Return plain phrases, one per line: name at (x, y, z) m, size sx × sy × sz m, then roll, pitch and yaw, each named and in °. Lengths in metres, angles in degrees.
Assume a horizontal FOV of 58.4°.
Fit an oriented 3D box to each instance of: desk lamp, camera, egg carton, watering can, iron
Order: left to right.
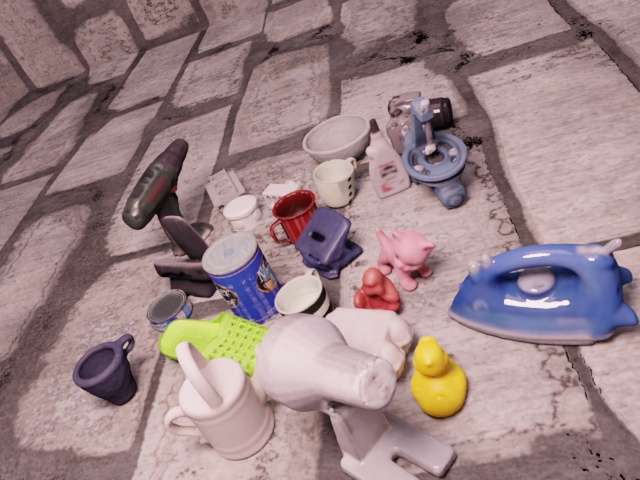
watering can at (-0.140, 0.210, 0.806) m, size 0.173 × 0.194 × 0.100 m, roll -43°, pitch 40°, yaw -24°
desk lamp at (0.041, 0.198, 0.703) m, size 0.202 × 0.214 × 0.118 m, roll 17°, pitch 52°, yaw 42°
egg carton at (0.064, 0.157, 0.864) m, size 0.149 × 0.070 × 0.107 m, roll -1°, pitch 42°, yaw 29°
camera at (0.226, -0.280, 1.296) m, size 0.136 × 0.101 × 0.143 m, roll -7°, pitch 39°, yaw 22°
iron at (0.293, 0.059, 0.797) m, size 0.257 × 0.142 × 0.119 m, roll -5°, pitch 40°, yaw 24°

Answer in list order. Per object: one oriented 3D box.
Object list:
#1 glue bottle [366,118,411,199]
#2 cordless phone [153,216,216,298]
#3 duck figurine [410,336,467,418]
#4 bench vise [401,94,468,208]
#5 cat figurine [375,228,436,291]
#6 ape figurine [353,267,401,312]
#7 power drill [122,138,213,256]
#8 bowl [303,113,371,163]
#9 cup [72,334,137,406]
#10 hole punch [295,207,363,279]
glue bottle at (0.126, -0.168, 1.149) m, size 0.078 × 0.173 × 0.037 m, roll -25°, pitch 36°, yaw -1°
cordless phone at (-0.274, 0.019, 1.129) m, size 0.147 × 0.185 × 0.094 m, roll -2°, pitch 41°, yaw 27°
duck figurine at (0.154, 0.178, 0.774) m, size 0.077 × 0.086 × 0.104 m, roll -15°, pitch 37°, yaw 12°
bench vise at (0.190, -0.183, 1.093) m, size 0.122 × 0.220 × 0.206 m, roll -36°, pitch 38°, yaw -15°
cat figurine at (0.138, 0.017, 0.957) m, size 0.067 × 0.118 × 0.127 m, roll -37°, pitch 38°, yaw -17°
ape figurine at (0.091, 0.082, 0.924) m, size 0.077 × 0.092 × 0.076 m, roll 10°, pitch 48°, yaw 38°
power drill at (-0.324, -0.080, 1.263) m, size 0.075 × 0.209 × 0.230 m, roll 4°, pitch 44°, yaw 33°
bowl at (0.049, -0.224, 1.348) m, size 0.167 × 0.075 × 0.167 m, roll -15°, pitch 37°, yaw 12°
cup at (-0.351, 0.228, 0.987) m, size 0.091 × 0.095 × 0.118 m, roll 11°, pitch 49°, yaw 39°
hole punch at (0.010, 0.004, 1.069) m, size 0.101 × 0.091 × 0.108 m, roll -40°, pitch 39°, yaw -20°
